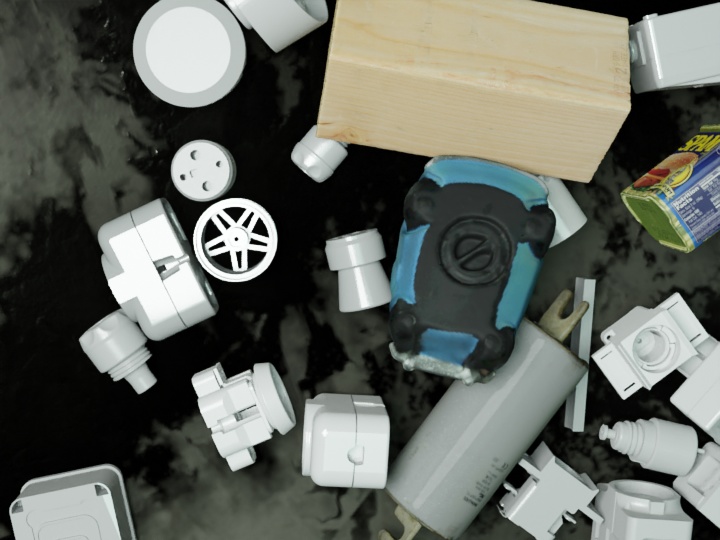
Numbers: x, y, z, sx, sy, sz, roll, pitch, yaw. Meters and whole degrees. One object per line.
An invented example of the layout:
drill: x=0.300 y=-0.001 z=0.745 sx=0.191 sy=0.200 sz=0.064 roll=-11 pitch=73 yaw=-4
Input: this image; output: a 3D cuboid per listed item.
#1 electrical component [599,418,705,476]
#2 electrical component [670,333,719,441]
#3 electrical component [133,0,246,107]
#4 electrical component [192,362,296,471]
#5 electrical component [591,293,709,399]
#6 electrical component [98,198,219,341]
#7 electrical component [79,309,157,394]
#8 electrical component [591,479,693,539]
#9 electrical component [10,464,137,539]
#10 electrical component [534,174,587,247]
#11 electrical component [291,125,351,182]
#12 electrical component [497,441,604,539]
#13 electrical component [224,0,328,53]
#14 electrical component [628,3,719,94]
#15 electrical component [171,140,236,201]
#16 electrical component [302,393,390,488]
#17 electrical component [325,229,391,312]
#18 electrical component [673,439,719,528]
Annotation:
electrical component: x=0.228 y=0.136 z=0.846 sx=0.078 sy=0.040 sz=0.040 roll=13 pitch=94 yaw=-4
electrical component: x=0.273 y=0.075 z=0.838 sx=0.083 sy=0.047 sz=0.076 roll=-50 pitch=55 yaw=4
electrical component: x=-0.122 y=-0.160 z=0.790 sx=0.080 sy=0.051 sz=0.080 roll=0 pitch=97 yaw=0
electrical component: x=-0.085 y=0.105 z=0.816 sx=0.057 sy=0.058 sz=0.078 roll=-23 pitch=96 yaw=2
electrical component: x=0.219 y=0.056 z=0.827 sx=0.081 sy=0.064 sz=0.042 roll=-36 pitch=97 yaw=0
electrical component: x=-0.153 y=0.001 z=0.803 sx=0.059 sy=0.053 sz=0.095 roll=-25 pitch=96 yaw=-1
electrical component: x=-0.179 y=0.064 z=0.814 sx=0.043 sy=0.043 sz=0.062 roll=-35 pitch=98 yaw=0
electrical component: x=0.215 y=0.196 z=0.826 sx=0.050 sy=0.089 sz=0.055 roll=5 pitch=95 yaw=-4
electrical component: x=-0.212 y=0.211 z=0.818 sx=0.078 sy=0.057 sz=0.113 roll=-11 pitch=96 yaw=-2
electrical component: x=0.133 y=-0.060 z=0.821 sx=0.043 sy=0.043 sz=0.081 roll=-35 pitch=96 yaw=0
electrical component: x=-0.022 y=-0.098 z=0.813 sx=0.035 sy=0.035 sz=0.061 roll=41 pitch=89 yaw=-6
electrical component: x=0.146 y=0.177 z=0.845 sx=0.081 sy=0.042 sz=0.063 roll=37 pitch=96 yaw=-5
electrical component: x=-0.067 y=-0.208 z=0.770 sx=0.064 sy=0.099 sz=0.099 roll=-37 pitch=96 yaw=7
electrical component: x=0.242 y=-0.163 z=0.809 sx=0.096 sy=0.061 sz=0.061 roll=-13 pitch=96 yaw=-2
electrical component: x=-0.116 y=-0.074 z=0.798 sx=0.045 sy=0.055 sz=0.045 roll=0 pitch=95 yaw=-4
electrical component: x=-0.012 y=0.126 z=0.803 sx=0.059 sy=0.095 sz=0.053 roll=3 pitch=95 yaw=-4
electrical component: x=0.000 y=0.000 z=0.818 sx=0.045 sy=0.045 sz=0.055 roll=-14 pitch=96 yaw=-2
electrical component: x=0.331 y=0.146 z=0.841 sx=0.089 sy=0.061 sz=0.150 roll=39 pitch=92 yaw=-10
